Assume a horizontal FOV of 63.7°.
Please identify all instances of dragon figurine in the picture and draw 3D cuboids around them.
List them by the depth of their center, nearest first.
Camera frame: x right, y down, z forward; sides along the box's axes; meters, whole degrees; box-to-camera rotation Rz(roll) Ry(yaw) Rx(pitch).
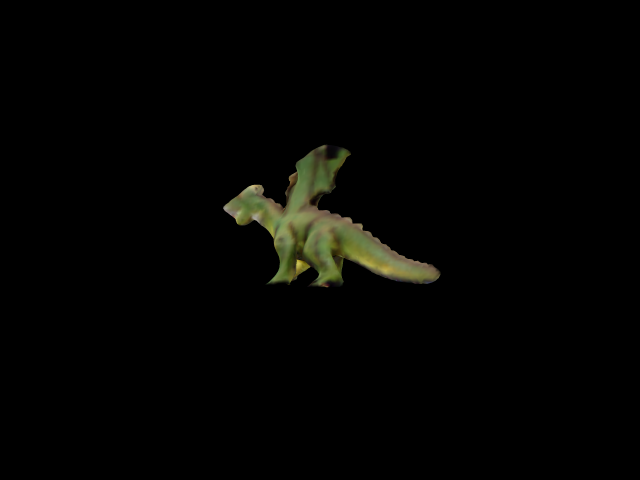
[{"bbox_3d":[0.003,-0.043,0.850,0.409,0.244,0.122,-4,-9,32],"label":"dragon figurine"}]
